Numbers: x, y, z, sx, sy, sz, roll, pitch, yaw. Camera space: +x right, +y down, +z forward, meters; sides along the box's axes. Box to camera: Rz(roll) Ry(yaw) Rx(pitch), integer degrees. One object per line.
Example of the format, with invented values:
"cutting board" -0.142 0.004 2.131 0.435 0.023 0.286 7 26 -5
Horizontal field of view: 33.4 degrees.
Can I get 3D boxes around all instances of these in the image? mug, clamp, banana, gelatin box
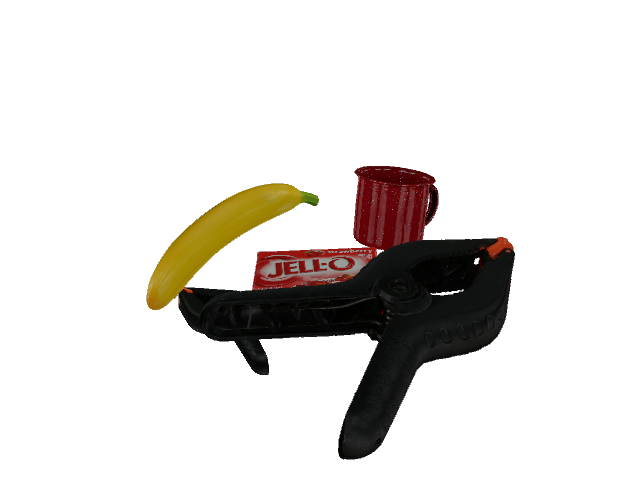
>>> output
"mug" 0.091 -0.038 1.242 0.117 0.081 0.093 -8 21 -39
"clamp" 0.040 0.044 0.527 0.171 0.039 0.120 -19 46 -24
"banana" -0.094 -0.002 1.021 0.198 0.069 0.037 -32 41 2
"clamp" -0.094 0.097 1.256 0.210 0.036 0.164 13 23 27
"gelatin box" -0.003 0.034 0.753 0.089 0.030 0.073 -2 29 3
